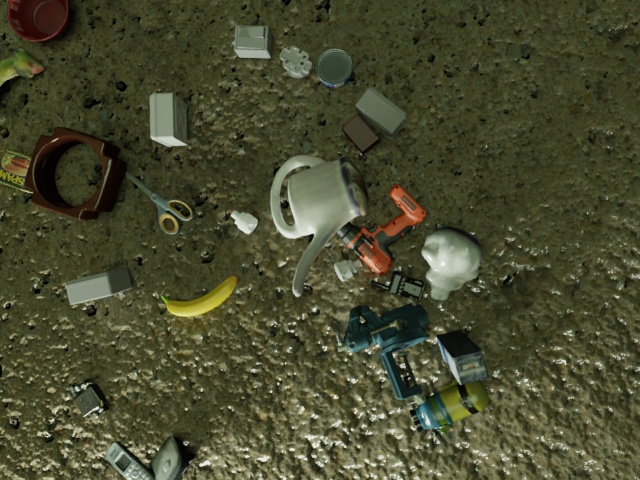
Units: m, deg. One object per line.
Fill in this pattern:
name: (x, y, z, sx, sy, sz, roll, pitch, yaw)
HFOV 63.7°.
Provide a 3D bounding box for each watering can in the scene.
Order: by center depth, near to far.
watering can: (0.003, -0.058, 1.146, 0.223, 0.102, 0.355, -19, 60, 11)

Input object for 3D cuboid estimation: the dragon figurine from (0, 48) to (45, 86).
dragon figurine: (-0.904, -0.401, 1.303, 0.410, 0.120, 0.246, -4, 71, 3)

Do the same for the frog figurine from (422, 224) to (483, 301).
frog figurine: (0.284, 0.055, 1.151, 0.137, 0.122, 0.161, 31, 80, -14)
